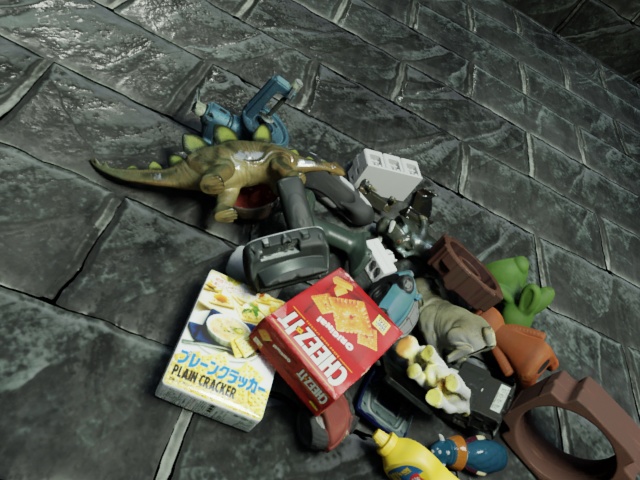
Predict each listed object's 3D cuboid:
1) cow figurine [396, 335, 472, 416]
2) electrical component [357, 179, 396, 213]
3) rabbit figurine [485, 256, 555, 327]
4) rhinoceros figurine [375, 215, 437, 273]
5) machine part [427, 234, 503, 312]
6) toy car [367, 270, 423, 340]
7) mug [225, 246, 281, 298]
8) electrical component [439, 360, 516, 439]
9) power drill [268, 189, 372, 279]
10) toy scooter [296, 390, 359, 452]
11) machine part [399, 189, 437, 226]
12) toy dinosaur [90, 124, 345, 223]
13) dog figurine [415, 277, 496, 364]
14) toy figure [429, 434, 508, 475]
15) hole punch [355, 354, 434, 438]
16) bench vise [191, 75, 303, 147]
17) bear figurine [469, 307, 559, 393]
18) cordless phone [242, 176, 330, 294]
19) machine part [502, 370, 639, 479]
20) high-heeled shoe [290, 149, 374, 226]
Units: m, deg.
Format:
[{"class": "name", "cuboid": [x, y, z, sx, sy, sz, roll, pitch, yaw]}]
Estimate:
[{"class": "cow figurine", "cuboid": [0.205, 0.239, 0.961, 0.098, 0.068, 0.167, 40, 7, -34]}, {"class": "electrical component", "cuboid": [0.129, -0.100, 1.235, 0.102, 0.045, 0.078, 32, 15, -14]}, {"class": "rabbit figurine", "cuboid": [0.441, 0.131, 1.207, 0.121, 0.159, 0.170, 6, 68, -39]}, {"class": "rhinoceros figurine", "cuboid": [0.211, 0.007, 1.210, 0.190, 0.073, 0.112, 34, 58, -8]}, {"class": "machine part", "cuboid": [0.297, 0.068, 1.105, 0.179, 0.056, 0.179, 36, 23, -17]}, {"class": "toy car", "cuboid": [0.140, 0.140, 1.040, 0.103, 0.109, 0.162, 48, 53, -14]}, {"class": "mug", "cuboid": [-0.110, 0.049, 0.978, 0.107, 0.080, 0.109, 27, 50, 0]}, {"class": "electrical component", "cuboid": [0.284, 0.292, 1.005, 0.134, 0.058, 0.115, 21, 36, 28]}, {"class": "power drill", "cuboid": [-0.002, -0.003, 1.064, 0.207, 0.086, 0.232, 23, 31, -10]}, {"class": "toy scooter", "cuboid": [0.014, 0.254, 0.894, 0.135, 0.075, 0.184, 0, 51, -32]}, {"class": "machine part", "cuboid": [0.243, -0.074, 1.313, 0.084, 0.039, 0.139, 29, 47, 0]}, {"class": "toy dinosaur", "cuboid": [-0.182, -0.130, 1.003, 0.471, 0.105, 0.199, -4, 42, -15]}, {"class": "dog figurine", "cuboid": [0.250, 0.142, 1.059, 0.121, 0.172, 0.190, 1, 62, -43]}, {"class": "toy figure", "cuboid": [0.257, 0.379, 0.949, 0.154, 0.057, 0.064, 12, 41, -16]}, {"class": "hole punch", "cuboid": [0.128, 0.277, 0.944, 0.142, 0.092, 0.116, 36, 10, 0]}, {"class": "bench vise", "cuboid": [-0.136, -0.260, 1.108, 0.223, 0.240, 0.129, 35, 39, -25]}, {"class": "bear figurine", "cuboid": [0.386, 0.217, 1.132, 0.120, 0.131, 0.196, -45, 49, -12]}, {"class": "cordless phone", "cuboid": [-0.066, -0.014, 0.899, 0.147, 0.089, 0.184, -13, 82, -13]}, {"class": "machine part", "cuboid": [0.459, 0.355, 0.985, 0.201, 0.201, 0.087, 47, 44, 11]}, {"class": "high-heeled shoe", "cuboid": [0.020, -0.122, 1.207, 0.249, 0.086, 0.145, 46, 15, 28]}]
